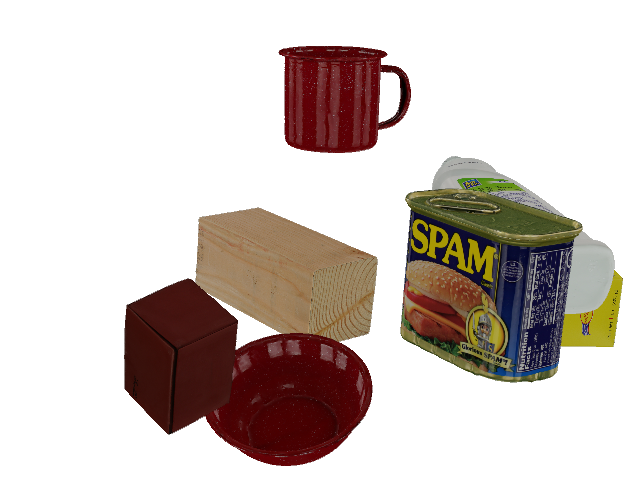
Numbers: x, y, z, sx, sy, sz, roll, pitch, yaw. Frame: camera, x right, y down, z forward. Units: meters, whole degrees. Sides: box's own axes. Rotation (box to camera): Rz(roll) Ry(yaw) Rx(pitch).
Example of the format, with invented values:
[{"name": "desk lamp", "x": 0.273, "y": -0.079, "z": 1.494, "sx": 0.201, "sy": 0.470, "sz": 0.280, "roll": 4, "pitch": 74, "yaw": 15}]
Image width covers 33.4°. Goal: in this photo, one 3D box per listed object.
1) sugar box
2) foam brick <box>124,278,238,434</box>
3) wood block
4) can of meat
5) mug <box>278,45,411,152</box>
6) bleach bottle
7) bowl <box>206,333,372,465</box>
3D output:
[{"name": "sugar box", "x": 0.266, "y": 0.079, "z": 1.280, "sx": 0.176, "sy": 0.093, "sz": 0.048, "roll": 0, "pitch": 18, "yaw": -6}, {"name": "foam brick", "x": -0.091, "y": 0.074, "z": 0.690, "sx": 0.051, "sy": 0.078, "sz": 0.053, "roll": -25, "pitch": 49, "yaw": -36}, {"name": "wood block", "x": -0.042, "y": 0.037, "z": 1.182, "sx": 0.090, "sy": 0.090, "sz": 0.206, "roll": -10, "pitch": 23, "yaw": -40}, {"name": "can of meat", "x": 0.090, "y": 0.023, "z": 0.590, "sx": 0.057, "sy": 0.084, "sz": 0.102, "roll": -7, "pitch": 19, "yaw": -34}, {"name": "mug", "x": 0.022, "y": -0.123, "z": 0.924, "sx": 0.117, "sy": 0.081, "sz": 0.093, "roll": -3, "pitch": 17, "yaw": -15}, {"name": "bleach bottle", "x": 0.172, "y": -0.020, "z": 0.998, "sx": 0.102, "sy": 0.068, "sz": 0.251, "roll": -1, "pitch": 26, "yaw": -13}, {"name": "bowl", "x": -0.029, "y": 0.162, "z": 1.023, "sx": 0.162, "sy": 0.055, "sz": 0.162, "roll": -4, "pitch": 37, "yaw": 3}]
